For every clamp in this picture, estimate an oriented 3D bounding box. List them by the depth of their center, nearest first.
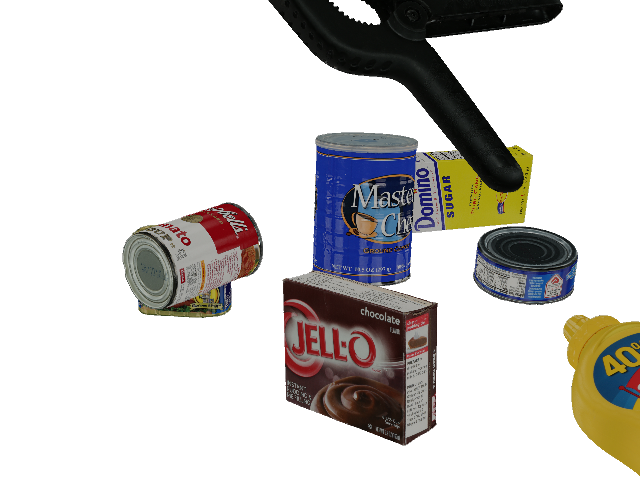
[{"bbox_3d":[0.055,-0.124,0.679,0.209,0.164,0.036,17,-31,-12],"label":"clamp"}]

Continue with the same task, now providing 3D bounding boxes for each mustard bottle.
[{"bbox_3d":[0.201,0.097,0.610,0.096,0.058,0.192,-17,32,-17],"label":"mustard bottle"}]

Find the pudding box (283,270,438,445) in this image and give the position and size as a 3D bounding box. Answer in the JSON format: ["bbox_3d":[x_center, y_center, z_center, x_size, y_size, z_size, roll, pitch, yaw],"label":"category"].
[{"bbox_3d":[0.025,0.075,0.710,0.114,0.090,0.039,12,21,41],"label":"pudding box"}]

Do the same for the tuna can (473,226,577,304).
[{"bbox_3d":[0.174,0.020,0.907,0.086,0.034,0.086,2,26,-1],"label":"tuna can"}]

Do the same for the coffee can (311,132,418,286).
[{"bbox_3d":[0.044,-0.034,1.083,0.103,0.140,0.103,2,13,-1],"label":"coffee can"}]

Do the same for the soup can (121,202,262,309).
[{"bbox_3d":[-0.108,0.012,0.903,0.069,0.068,0.102,0,15,43],"label":"soup can"}]

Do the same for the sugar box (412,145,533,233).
[{"bbox_3d":[0.169,-0.062,1.303,0.176,0.093,0.048,-7,24,-22],"label":"sugar box"}]

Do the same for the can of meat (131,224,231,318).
[{"bbox_3d":[-0.142,0.032,1.112,0.102,0.084,0.057,3,16,9],"label":"can of meat"}]
